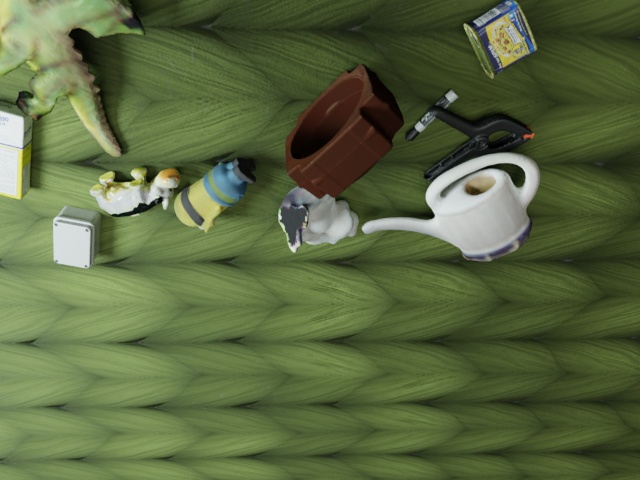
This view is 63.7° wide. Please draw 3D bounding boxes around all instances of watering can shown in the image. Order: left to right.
[{"bbox_3d":[0.277,-0.044,1.030,0.345,0.106,0.221,-27,123,20],"label":"watering can"}]

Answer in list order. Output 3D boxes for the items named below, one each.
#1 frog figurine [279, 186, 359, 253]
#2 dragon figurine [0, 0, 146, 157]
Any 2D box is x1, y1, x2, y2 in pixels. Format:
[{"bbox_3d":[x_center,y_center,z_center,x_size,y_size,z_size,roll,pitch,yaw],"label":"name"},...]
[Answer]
[{"bbox_3d":[0.003,-0.052,1.034,0.160,0.124,0.135,-15,123,-36],"label":"frog figurine"},{"bbox_3d":[-0.388,-0.303,0.809,0.241,0.125,0.403,-20,141,22],"label":"dragon figurine"}]
